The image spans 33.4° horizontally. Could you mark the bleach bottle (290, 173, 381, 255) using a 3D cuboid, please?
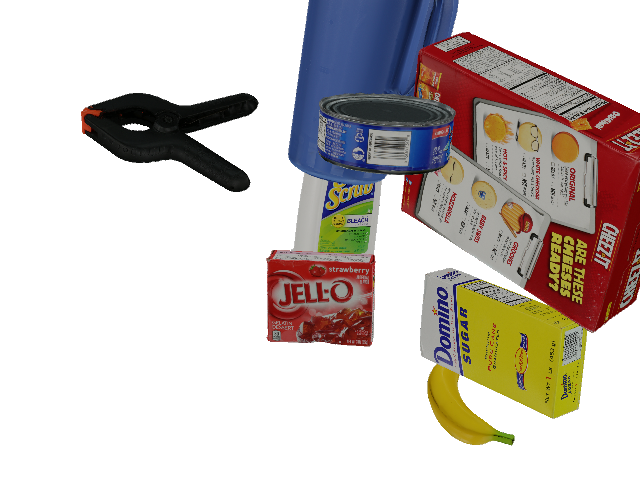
[{"bbox_3d":[0.023,-0.087,1.247,0.102,0.251,0.068,-3,19,-21],"label":"bleach bottle"}]

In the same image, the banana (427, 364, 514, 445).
[{"bbox_3d":[0.163,0.193,1.277,0.069,0.037,0.198,10,21,-18],"label":"banana"}]

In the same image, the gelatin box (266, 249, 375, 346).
[{"bbox_3d":[0.000,0.048,0.885,0.089,0.073,0.030,2,16,7],"label":"gelatin box"}]

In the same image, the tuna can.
[{"bbox_3d":[0.041,-0.068,0.672,0.086,0.034,0.086,3,19,-1],"label":"tuna can"}]

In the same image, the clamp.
[{"bbox_3d":[-0.139,-0.111,1.027,0.171,0.120,0.039,16,-45,-2],"label":"clamp"}]

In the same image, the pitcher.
[{"bbox_3d":[0.047,-0.181,1.082,0.145,0.243,0.149,11,19,-1],"label":"pitcher"}]

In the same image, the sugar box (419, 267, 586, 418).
[{"bbox_3d":[0.172,0.095,1.032,0.048,0.093,0.177,-12,22,-40],"label":"sugar box"}]

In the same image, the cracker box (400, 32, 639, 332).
[{"bbox_3d":[0.169,-0.053,0.864,0.072,0.164,0.214,-28,47,-34],"label":"cracker box"}]
